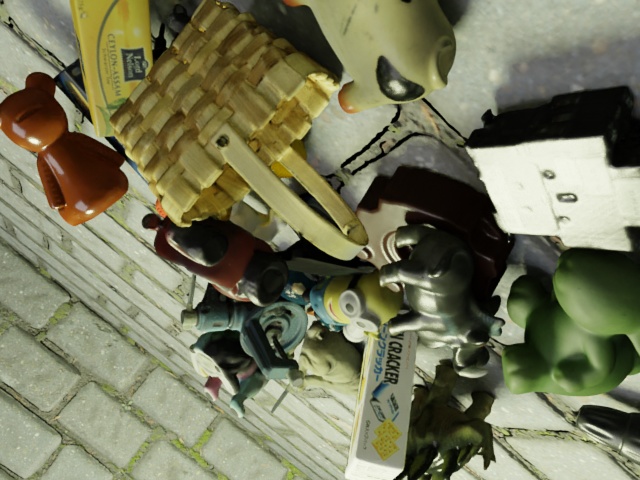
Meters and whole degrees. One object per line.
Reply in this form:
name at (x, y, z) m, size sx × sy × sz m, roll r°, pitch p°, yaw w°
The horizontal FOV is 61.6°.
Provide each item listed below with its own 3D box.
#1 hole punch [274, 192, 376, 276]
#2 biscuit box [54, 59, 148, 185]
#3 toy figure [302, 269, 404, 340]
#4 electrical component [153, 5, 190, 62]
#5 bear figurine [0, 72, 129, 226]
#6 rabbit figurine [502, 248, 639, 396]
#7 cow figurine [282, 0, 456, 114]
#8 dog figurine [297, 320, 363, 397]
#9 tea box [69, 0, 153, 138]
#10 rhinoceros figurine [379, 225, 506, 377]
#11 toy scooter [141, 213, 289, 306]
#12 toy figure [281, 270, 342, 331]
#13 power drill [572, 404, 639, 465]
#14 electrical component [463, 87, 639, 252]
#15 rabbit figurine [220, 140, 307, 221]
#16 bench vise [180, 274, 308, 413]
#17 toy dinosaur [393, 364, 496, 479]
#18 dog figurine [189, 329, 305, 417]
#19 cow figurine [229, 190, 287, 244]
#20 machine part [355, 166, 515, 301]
hole punch at (-0.001, -0.002, 0.693) m, size 0.115 × 0.092 × 0.142 m, roll 18°, pitch 161°, yaw -33°
biscuit box at (-0.275, -0.165, 0.761) m, size 0.063 × 0.059 × 0.202 m, roll -1°, pitch 135°, yaw 50°
toy figure at (0.042, 0.078, 0.754) m, size 0.082 × 0.089 × 0.180 m, roll 33°, pitch 163°, yaw -19°
electrical component at (-0.153, -0.199, 0.569) m, size 0.045 × 0.078 × 0.102 m, roll 23°, pitch 166°, yaw -28°
bear figurine at (-0.364, -0.121, 0.747) m, size 0.195 × 0.120 × 0.132 m, roll 51°, pitch 161°, yaw -20°
rabbit figurine at (0.244, 0.076, 0.474) m, size 0.159 × 0.121 × 0.170 m, roll 16°, pitch 150°, yaw 22°
cow figurine at (0.036, -0.180, 0.358) m, size 0.127 × 0.085 × 0.194 m, roll 10°, pitch 142°, yaw 46°
dog figurine at (0.062, 0.228, 0.962) m, size 0.191 × 0.121 × 0.172 m, roll 14°, pitch 150°, yaw 12°
tea box at (-0.212, -0.202, 0.549) m, size 0.169 × 0.068 × 0.098 m, roll 104°, pitch 148°, yaw -45°
rhinoceros figurine at (0.127, 0.063, 0.536) m, size 0.112 × 0.073 × 0.190 m, roll 1°, pitch 136°, yaw 28°
toy scooter at (-0.125, 0.011, 0.604) m, size 0.135 × 0.075 × 0.183 m, roll 18°, pitch 168°, yaw 33°
toy figure at (-0.017, 0.090, 0.860) m, size 0.154 × 0.064 × 0.058 m, roll 39°, pitch 115°, yaw -15°
power drill at (0.395, 0.202, 0.541) m, size 0.232 × 0.086 × 0.207 m, roll 22°, pitch 145°, yaw 23°
electrical component at (0.194, -0.049, 0.408) m, size 0.134 × 0.058 × 0.114 m, roll 5°, pitch 141°, yaw 44°
rabbit figurine at (-0.099, -0.110, 0.621) m, size 0.173 × 0.122 × 0.162 m, roll 0°, pitch 127°, yaw 29°
bench vise at (-0.103, 0.149, 0.869) m, size 0.223 × 0.128 × 0.241 m, roll 13°, pitch -158°, yaw -35°
toy dinosaur at (0.181, 0.300, 0.809) m, size 0.105 × 0.198 × 0.470 m, roll 28°, pitch 153°, yaw 9°
dog figurine at (-0.124, 0.208, 1.016) m, size 0.109 × 0.219 × 0.191 m, roll 10°, pitch 125°, yaw 36°
cow figurine at (-0.134, -0.042, 0.750) m, size 0.167 × 0.098 × 0.068 m, roll 42°, pitch 158°, yaw -10°
machine part at (0.117, 0.004, 0.578) m, size 0.179 × 0.056 × 0.179 m, roll 26°, pitch 150°, yaw 17°
